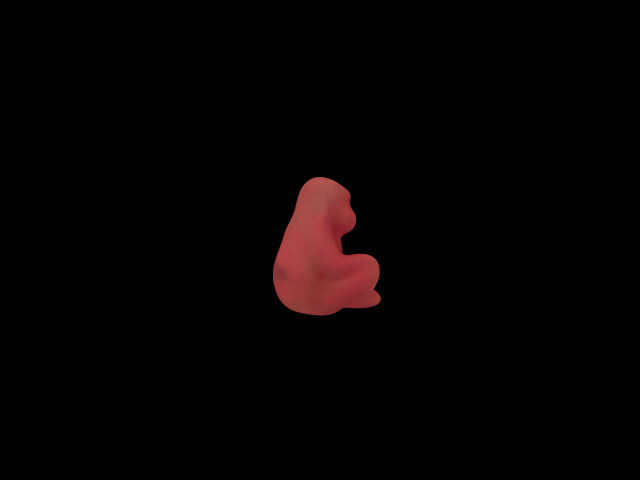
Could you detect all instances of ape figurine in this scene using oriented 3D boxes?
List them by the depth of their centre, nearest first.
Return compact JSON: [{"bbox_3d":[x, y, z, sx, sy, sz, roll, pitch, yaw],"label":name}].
[{"bbox_3d":[0.004,0.001,0.400,0.076,0.092,0.077,-6,24,-14],"label":"ape figurine"}]
